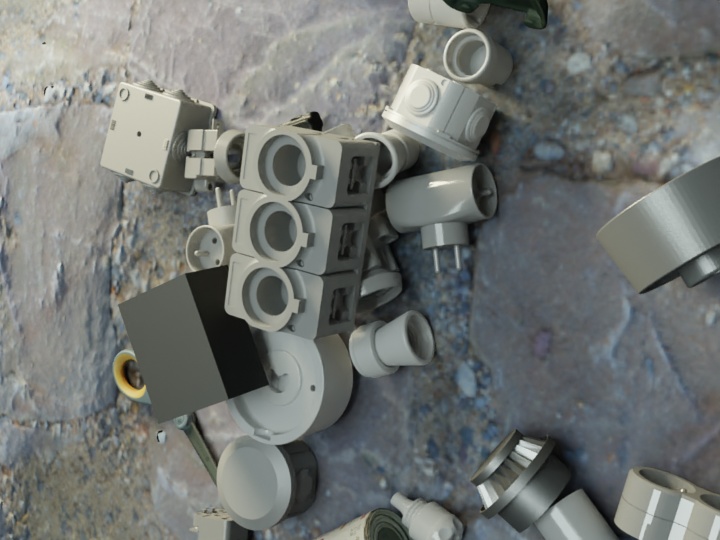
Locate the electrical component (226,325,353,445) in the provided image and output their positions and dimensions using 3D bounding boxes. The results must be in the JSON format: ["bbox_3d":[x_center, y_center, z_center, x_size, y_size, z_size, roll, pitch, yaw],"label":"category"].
[{"bbox_3d":[-0.056,0.089,0.904,0.108,0.060,0.108,-1,89,35],"label":"electrical component"}]

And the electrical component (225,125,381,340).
[{"bbox_3d":[-0.048,-0.031,0.824,0.089,0.062,0.150,15,103,31],"label":"electrical component"}]

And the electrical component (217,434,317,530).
[{"bbox_3d":[-0.079,0.179,0.923,0.080,0.051,0.080,-1,88,33],"label":"electrical component"}]

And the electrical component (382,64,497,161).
[{"bbox_3d":[0.062,-0.119,0.824,0.080,0.080,0.051,31,100,30],"label":"electrical component"}]

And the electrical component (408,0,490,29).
[{"bbox_3d":[0.071,-0.216,0.835,0.047,0.055,0.055,20,99,29],"label":"electrical component"}]

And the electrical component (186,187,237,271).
[{"bbox_3d":[-0.112,-0.033,0.936,0.044,0.077,0.079,-14,81,33],"label":"electrical component"}]

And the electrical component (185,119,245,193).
[{"bbox_3d":[-0.124,-0.102,0.965,0.055,0.048,0.066,6,92,41],"label":"electrical component"}]

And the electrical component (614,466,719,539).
[{"bbox_3d":[0.235,0.191,0.716,0.138,0.052,0.073,20,99,32],"label":"electrical component"}]

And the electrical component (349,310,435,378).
[{"bbox_3d":[0.025,0.060,0.862,0.055,0.045,0.045,-19,78,32],"label":"electrical component"}]

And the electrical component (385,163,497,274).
[{"bbox_3d":[0.065,-0.038,0.839,0.077,0.044,0.079,-9,84,33],"label":"electrical component"}]

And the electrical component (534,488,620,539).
[{"bbox_3d":[0.166,0.202,0.767,0.043,0.043,0.081,-45,66,24],"label":"electrical component"}]

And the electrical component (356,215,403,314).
[{"bbox_3d":[0.000,0.000,0.873,0.078,0.058,0.057,-30,71,22],"label":"electrical component"}]

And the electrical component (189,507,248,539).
[{"bbox_3d":[-0.123,0.246,0.956,0.081,0.042,0.063,2,88,33],"label":"electrical component"}]

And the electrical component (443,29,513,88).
[{"bbox_3d":[0.092,-0.160,0.824,0.040,0.046,0.040,-1,88,33],"label":"electrical component"}]

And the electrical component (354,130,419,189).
[{"bbox_3d":[0.021,-0.092,0.856,0.044,0.065,0.044,7,107,23],"label":"electrical component"}]

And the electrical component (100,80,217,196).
[{"bbox_3d":[-0.191,-0.124,1.007,0.100,0.048,0.099,21,100,32],"label":"electrical component"}]

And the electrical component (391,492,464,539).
[{"bbox_3d":[0.050,0.197,0.848,0.061,0.035,0.035,32,106,32],"label":"electrical component"}]

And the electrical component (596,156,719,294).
[{"bbox_3d":[0.218,-0.024,0.705,0.108,0.108,0.060,-35,77,28],"label":"electrical component"}]

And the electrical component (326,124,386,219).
[{"bbox_3d":[-0.027,-0.068,0.878,0.079,0.043,0.077,-26,90,-4],"label":"electrical component"}]
